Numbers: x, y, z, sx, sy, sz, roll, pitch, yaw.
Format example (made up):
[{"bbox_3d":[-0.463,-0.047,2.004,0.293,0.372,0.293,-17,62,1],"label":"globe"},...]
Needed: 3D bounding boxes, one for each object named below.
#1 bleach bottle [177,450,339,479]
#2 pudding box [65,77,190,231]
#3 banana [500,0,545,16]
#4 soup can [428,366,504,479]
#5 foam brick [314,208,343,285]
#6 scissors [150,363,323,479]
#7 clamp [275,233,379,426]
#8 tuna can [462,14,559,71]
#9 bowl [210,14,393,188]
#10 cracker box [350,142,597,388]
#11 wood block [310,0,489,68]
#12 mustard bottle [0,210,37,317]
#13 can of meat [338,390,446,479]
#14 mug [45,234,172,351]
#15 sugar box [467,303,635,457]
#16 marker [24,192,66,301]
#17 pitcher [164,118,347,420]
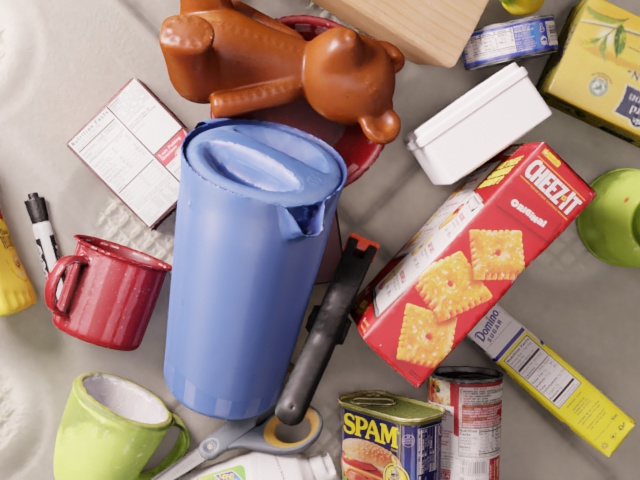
[{"bbox_3d":[-0.101,0.258,0.964,0.250,0.068,0.102,-21,60,-6],"label":"bleach bottle"},{"bbox_3d":[-0.160,-0.078,0.971,0.090,0.039,0.113,-44,92,1],"label":"pudding box"},{"bbox_3d":[0.191,-0.267,0.947,0.037,0.069,0.197,7,61,16],"label":"banana"},{"bbox_3d":[0.133,0.172,0.980,0.068,0.068,0.102,1,94,-2],"label":"soup can"},{"bbox_3d":[-0.006,0.001,0.973,0.051,0.053,0.078,-9,94,-2],"label":"foam brick"},{"bbox_3d":[-0.079,0.194,0.960,0.096,0.016,0.201,36,70,23],"label":"scissors"},{"bbox_3d":[0.004,0.079,0.922,0.039,0.120,0.171,27,81,-3],"label":"clamp"},{"bbox_3d":[0.168,-0.176,0.952,0.086,0.086,0.034,-12,96,-1],"label":"tuna can"},{"bbox_3d":[-0.017,-0.118,0.964,0.162,0.055,0.162,0,93,-2],"label":"bowl"},{"bbox_3d":[0.123,0.016,0.923,0.072,0.164,0.214,43,91,-5],"label":"cracker box"},{"bbox_3d":[0.036,-0.237,0.912,0.205,0.091,0.090,27,92,-22],"label":"wood block"},{"bbox_3d":[-0.310,-0.023,0.940,0.058,0.096,0.191,-20,94,0],"label":"mustard bottle"},{"bbox_3d":[0.063,0.188,0.965,0.057,0.102,0.084,-6,99,-42],"label":"can of meat"},{"bbox_3d":[-0.193,0.046,0.939,0.093,0.117,0.081,21,93,34],"label":"mug"},{"bbox_3d":[0.196,0.117,0.967,0.176,0.093,0.048,38,91,-3],"label":"sugar box"},{"bbox_3d":[-0.249,0.015,0.983,0.020,0.020,0.121,-15,93,-1],"label":"marker"},{"bbox_3d":[-0.070,0.024,0.905,0.145,0.149,0.243,16,122,5],"label":"pitcher"}]
